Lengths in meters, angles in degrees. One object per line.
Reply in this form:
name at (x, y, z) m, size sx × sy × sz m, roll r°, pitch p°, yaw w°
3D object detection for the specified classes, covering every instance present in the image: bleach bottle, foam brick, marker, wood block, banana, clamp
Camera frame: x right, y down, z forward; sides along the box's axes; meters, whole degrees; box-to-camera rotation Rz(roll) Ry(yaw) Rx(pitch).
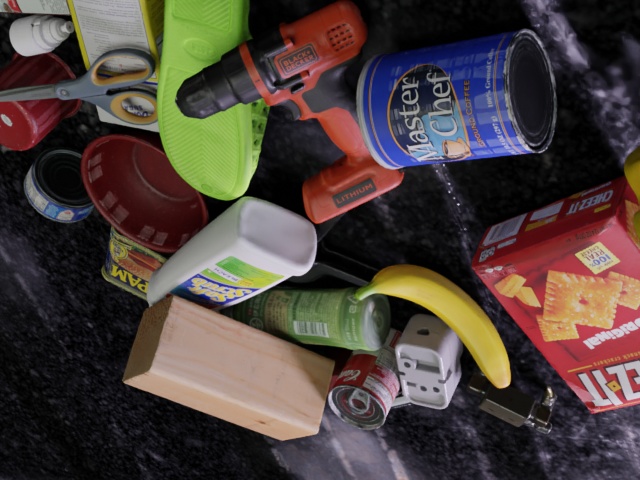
bleach bottle at (-0.113, 0.038, 1.167) m, size 0.102 × 0.068 × 0.251 m, roll 24°, pitch 146°, yaw -25°
foam brick at (0.039, 0.168, 1.262) m, size 0.051 × 0.053 × 0.078 m, roll -13°, pitch 122°, yaw 39°
marker at (0.100, 0.188, 1.266) m, size 0.121 × 0.020 × 0.020 m, roll -21°, pitch 116°, yaw 43°
wood block at (-0.100, 0.146, 1.186) m, size 0.205 × 0.090 × 0.091 m, roll 25°, pitch 154°, yaw -23°
banana at (0.129, 0.079, 1.115) m, size 0.197 × 0.069 × 0.037 m, roll 32°, pitch 177°, yaw -10°
clamp at (-0.008, 0.001, 1.146) m, size 0.172 × 0.039 × 0.120 m, roll 1°, pitch 119°, yaw 31°

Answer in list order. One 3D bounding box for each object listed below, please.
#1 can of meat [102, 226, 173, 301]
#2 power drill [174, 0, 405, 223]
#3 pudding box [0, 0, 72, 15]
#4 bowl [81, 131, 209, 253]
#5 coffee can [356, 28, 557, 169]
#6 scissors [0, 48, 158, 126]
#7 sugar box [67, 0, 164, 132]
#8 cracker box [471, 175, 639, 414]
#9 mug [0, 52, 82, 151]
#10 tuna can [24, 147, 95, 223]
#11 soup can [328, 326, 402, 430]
can of meat at (-0.204, 0.020, 1.273) m, size 0.102 × 0.057 × 0.084 m, roll 27°, pitch 135°, yaw 7°
power drill at (-0.017, -0.108, 0.985) m, size 0.184 × 0.057 × 0.187 m, roll -24°, pitch 123°, yaw 9°
pudding box at (-0.295, -0.274, 1.068) m, size 0.114 × 0.039 × 0.090 m, roll 7°, pitch 130°, yaw 24°
bowl at (-0.182, -0.064, 1.179) m, size 0.162 × 0.055 × 0.162 m, roll 17°, pitch 136°, yaw 17°
coffee can at (0.116, -0.118, 0.907) m, size 0.141 × 0.102 × 0.103 m, roll -4°, pitch 126°, yaw 34°
scissors at (-0.241, -0.140, 1.087) m, size 0.202 × 0.016 × 0.096 m, roll -15°, pitch 127°, yaw 29°
sugar box at (-0.193, -0.194, 1.073) m, size 0.093 × 0.048 × 0.176 m, roll 13°, pitch 138°, yaw 19°
cracker box at (0.270, 0.059, 1.000) m, size 0.164 × 0.072 × 0.213 m, roll -23°, pitch 115°, yaw 44°
mug at (-0.324, -0.145, 1.173) m, size 0.093 × 0.081 × 0.117 m, roll 32°, pitch 138°, yaw 2°
tuna can at (-0.293, -0.064, 1.226) m, size 0.086 × 0.086 × 0.034 m, roll 39°, pitch 136°, yaw -6°
soup can at (0.060, 0.152, 1.195) m, size 0.068 × 0.102 × 0.068 m, roll 17°, pitch 136°, yaw 17°
